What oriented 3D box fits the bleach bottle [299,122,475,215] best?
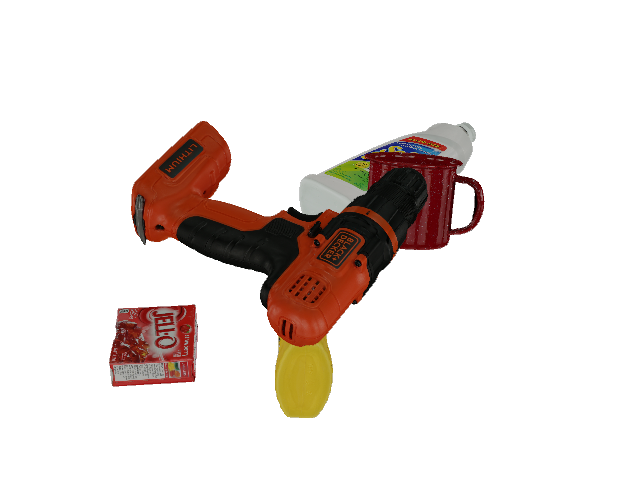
[{"bbox_3d":[0.096,-0.087,1.306,0.103,0.068,0.250,28,46,35],"label":"bleach bottle"}]

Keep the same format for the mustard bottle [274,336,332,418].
[{"bbox_3d":[-0.020,0.097,1.136,0.058,0.096,0.191,1,27,-3],"label":"mustard bottle"}]

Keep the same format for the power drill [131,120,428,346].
[{"bbox_3d":[-0.032,-0.022,0.801,0.188,0.057,0.184,25,49,20],"label":"power drill"}]

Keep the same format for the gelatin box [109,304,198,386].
[{"bbox_3d":[-0.148,0.092,0.960,0.073,0.030,0.089,-3,30,-3],"label":"gelatin box"}]

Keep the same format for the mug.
[{"bbox_3d":[0.097,-0.037,1.011,0.117,0.081,0.093,7,12,15],"label":"mug"}]
